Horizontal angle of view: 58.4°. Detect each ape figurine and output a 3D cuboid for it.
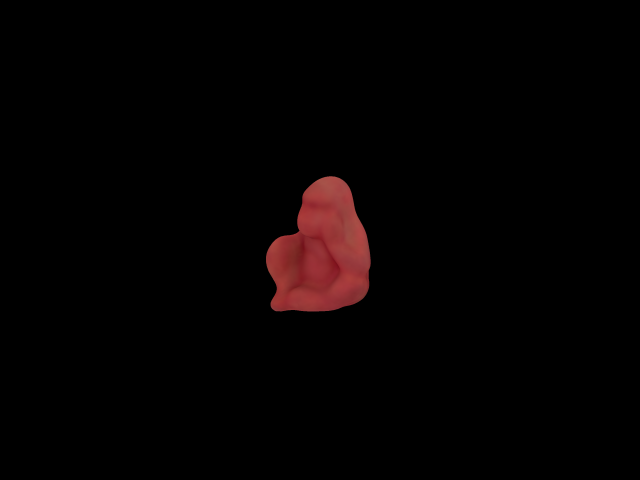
[{"bbox_3d":[0.004,0.001,0.400,0.076,0.092,0.077,-14,22,-40],"label":"ape figurine"}]
